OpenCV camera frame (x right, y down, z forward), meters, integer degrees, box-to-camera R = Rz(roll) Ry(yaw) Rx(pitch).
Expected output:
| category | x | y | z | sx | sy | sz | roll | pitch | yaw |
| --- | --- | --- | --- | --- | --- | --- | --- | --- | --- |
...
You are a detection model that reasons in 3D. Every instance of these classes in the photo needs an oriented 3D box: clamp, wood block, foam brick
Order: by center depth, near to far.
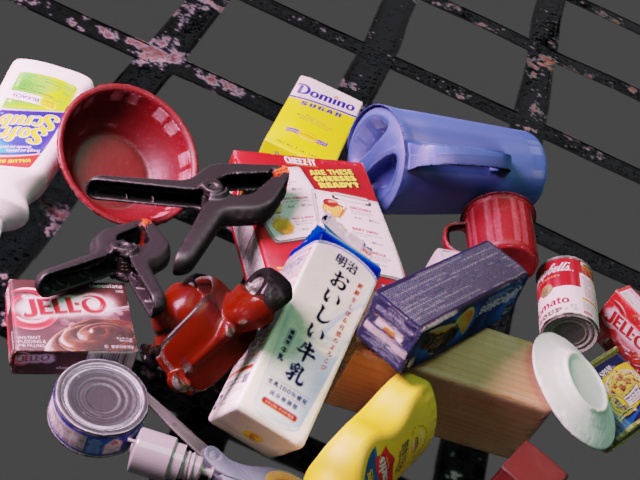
| category | x | y | z | sx | sy | sz | roll | pitch | yaw |
| --- | --- | --- | --- | --- | --- | --- | --- | --- | --- |
| foam brick | 0.186 | 0.239 | 1.009 | 0.051 | 0.078 | 0.052 | 43 | 42 | 17 |
| clamp | -0.181 | 0.025 | 1.023 | 0.120 | 0.039 | 0.171 | 20 | 28 | 9 |
| wood block | 0.118 | 0.136 | 1.076 | 0.206 | 0.091 | 0.090 | 18 | 40 | -9 |
| clamp | -0.121 | -0.043 | 1.089 | 0.165 | 0.036 | 0.209 | 34 | 40 | 28 |

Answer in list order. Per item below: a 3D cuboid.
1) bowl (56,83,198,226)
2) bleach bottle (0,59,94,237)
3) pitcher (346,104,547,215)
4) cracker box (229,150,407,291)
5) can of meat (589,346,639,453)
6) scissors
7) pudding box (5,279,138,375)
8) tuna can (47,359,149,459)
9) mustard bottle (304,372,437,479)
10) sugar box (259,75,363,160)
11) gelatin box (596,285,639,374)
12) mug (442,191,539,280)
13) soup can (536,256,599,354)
| category | x | y | z | sx | sy | sz | roll | pitch | yaw |
| --- | --- | --- | --- | --- | --- | --- | --- | --- | --- |
| bowl | -0.213 | -0.083 | 1.142 | 0.161 | 0.055 | 0.162 | 12 | 67 | -31 |
| bleach bottle | -0.311 | -0.088 | 1.121 | 0.102 | 0.068 | 0.250 | 16 | 43 | -12 |
| pitcher | 0.166 | -0.091 | 1.316 | 0.242 | 0.145 | 0.149 | 2 | 42 | -30 |
| cracker box | -0.008 | 0.001 | 1.174 | 0.164 | 0.072 | 0.214 | 4 | 43 | -24 |
| can of meat | 0.317 | 0.175 | 1.165 | 0.101 | 0.058 | 0.084 | -21 | 60 | -40 |
| scissors | -0.078 | 0.197 | 0.964 | 0.096 | 0.016 | 0.202 | -14 | 54 | -40 |
| pudding box | -0.232 | 0.081 | 0.991 | 0.113 | 0.039 | 0.090 | 5 | 42 | -25 |
| tuna can | -0.195 | 0.147 | 0.942 | 0.086 | 0.034 | 0.086 | 15 | 41 | -13 |
| mustard bottle | 0.037 | 0.201 | 0.952 | 0.058 | 0.096 | 0.191 | 23 | 34 | 25 |
| sugar box | -0.010 | -0.138 | 1.345 | 0.093 | 0.048 | 0.176 | 24 | 40 | -2 |
| gelatin box | 0.364 | 0.110 | 1.248 | 0.030 | 0.073 | 0.089 | -15 | 54 | -38 |
| mug | 0.205 | 0.002 | 1.278 | 0.117 | 0.093 | 0.081 | 3 | 47 | -2 |
| soup can | 0.289 | 0.077 | 1.249 | 0.068 | 0.069 | 0.102 | 19 | 40 | -8 |
